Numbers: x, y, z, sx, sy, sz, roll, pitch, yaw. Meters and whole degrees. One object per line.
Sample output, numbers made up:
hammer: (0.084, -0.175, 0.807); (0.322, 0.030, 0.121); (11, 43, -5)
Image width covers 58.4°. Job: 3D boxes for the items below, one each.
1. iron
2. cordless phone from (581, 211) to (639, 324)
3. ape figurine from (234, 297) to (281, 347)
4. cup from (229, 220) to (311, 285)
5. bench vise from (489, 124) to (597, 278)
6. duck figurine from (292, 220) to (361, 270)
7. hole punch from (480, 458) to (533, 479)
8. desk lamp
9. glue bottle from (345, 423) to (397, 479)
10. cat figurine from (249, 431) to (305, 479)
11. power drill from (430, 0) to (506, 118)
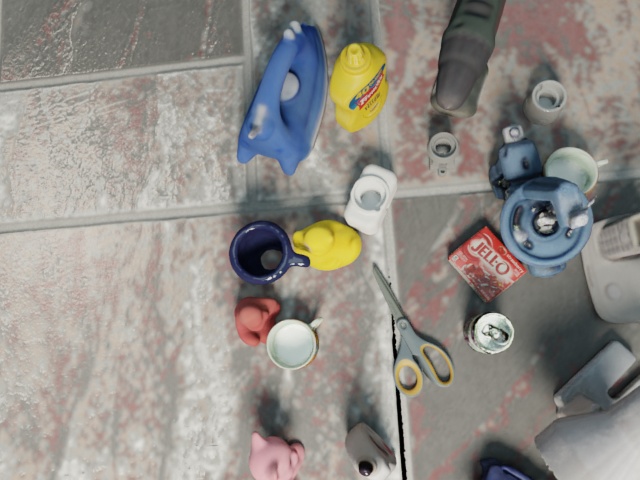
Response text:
iron: (-0.054, -0.238, 0.865); (0.118, 0.141, 0.258); (15, 83, 10)
cordless phone: (0.414, 0.031, 0.738); (0.094, 0.185, 0.147); (-12, 79, 6)
ape figurine: (-0.095, 0.114, 0.838); (0.078, 0.092, 0.076); (-40, 78, 0)
cup: (-0.066, 0.026, 0.847); (0.117, 0.095, 0.092); (10, 82, 9)
bench vise: (0.278, -0.056, 0.752); (0.121, 0.220, 0.207); (-34, 78, 1)
duck figurine: (0.008, 0.003, 0.846); (0.104, 0.086, 0.077); (2, 81, 8)
hole punch: (0.251, 0.357, 0.753); (0.108, 0.091, 0.101); (29, 85, 11)
desk lamp: (0.357, 0.222, 0.699); (0.203, 0.213, 0.118); (-45, 78, -1)
glue bottle: (0.064, 0.285, 0.747); (0.078, 0.173, 0.037); (41, 88, 12)
cat figurine: (-0.062, 0.324, 0.786); (0.067, 0.118, 0.128); (-4, 80, 7)
power drill: (0.204, -0.254, 0.800); (0.075, 0.208, 0.230); (16, 83, 10)
